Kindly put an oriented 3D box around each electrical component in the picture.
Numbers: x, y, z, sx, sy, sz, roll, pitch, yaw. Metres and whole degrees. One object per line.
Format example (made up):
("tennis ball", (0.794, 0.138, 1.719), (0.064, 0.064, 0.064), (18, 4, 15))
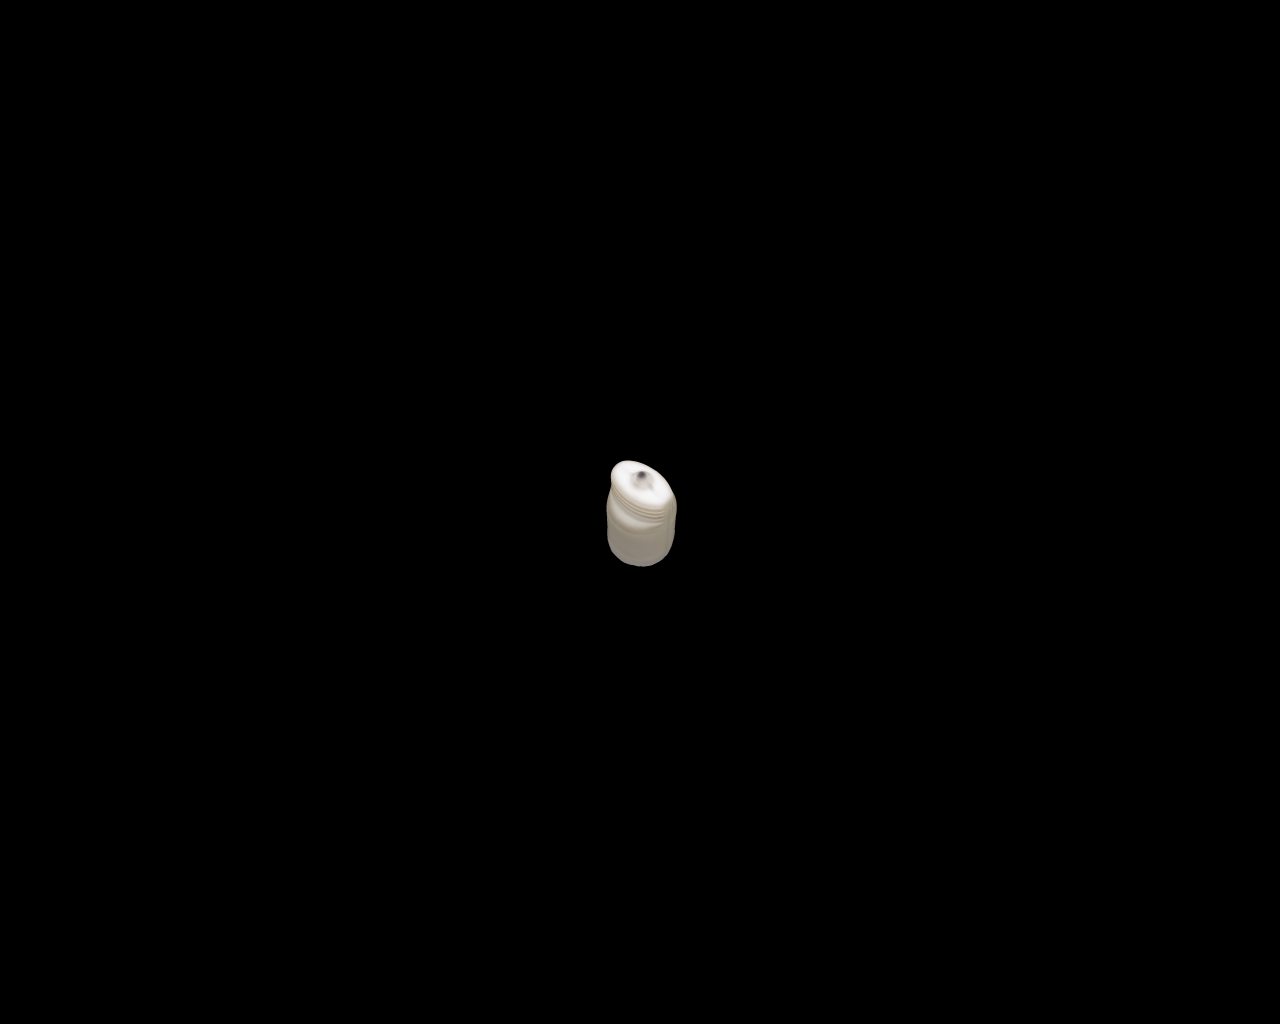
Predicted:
("electrical component", (0.001, -0.003, 0.650), (0.043, 0.043, 0.080), (0, -29, 0))
